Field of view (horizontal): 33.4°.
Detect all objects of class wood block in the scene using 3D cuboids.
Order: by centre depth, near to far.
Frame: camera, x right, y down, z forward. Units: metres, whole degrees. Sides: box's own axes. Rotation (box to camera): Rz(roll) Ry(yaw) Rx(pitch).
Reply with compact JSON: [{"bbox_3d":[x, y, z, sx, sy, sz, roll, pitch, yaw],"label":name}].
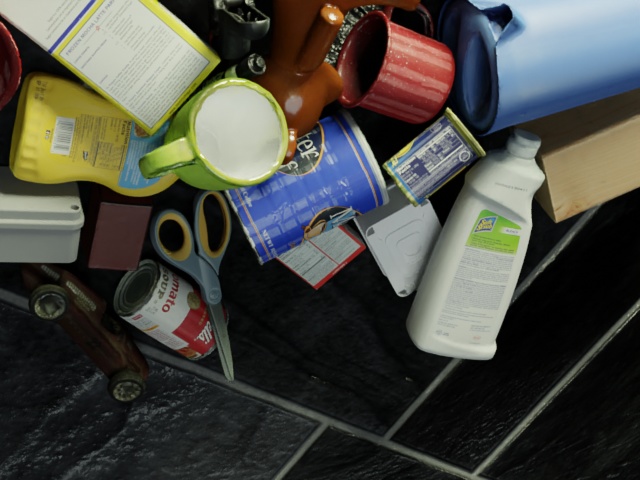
[{"bbox_3d":[0.315,-0.113,1.123,0.206,0.090,0.091,-24,128,-2],"label":"wood block"}]

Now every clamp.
[{"bbox_3d":[-0.075,-0.211,0.896,0.039,0.172,0.120,-3,88,-15],"label":"clamp"}]

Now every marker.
[{"bbox_3d":[-0.088,-0.140,0.955,0.020,0.020,0.121,26,153,-33],"label":"marker"}]

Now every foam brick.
[{"bbox_3d":[-0.196,-0.016,1.031,0.051,0.053,0.078,5,123,-23],"label":"foam brick"}]

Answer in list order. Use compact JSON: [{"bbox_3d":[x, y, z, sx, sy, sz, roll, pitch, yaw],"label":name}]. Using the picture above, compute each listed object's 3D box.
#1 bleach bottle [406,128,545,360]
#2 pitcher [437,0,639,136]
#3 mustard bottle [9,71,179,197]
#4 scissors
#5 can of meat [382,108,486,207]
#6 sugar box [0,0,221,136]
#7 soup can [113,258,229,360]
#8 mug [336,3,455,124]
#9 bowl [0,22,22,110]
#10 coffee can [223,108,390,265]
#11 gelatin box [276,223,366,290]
[{"bbox_3d":[0.173,0.004,1.096,0.102,0.068,0.251,8,119,-19],"label":"bleach bottle"},{"bbox_3d":[0.242,-0.185,1.031,0.242,0.149,0.145,-14,113,-14],"label":"pitcher"},{"bbox_3d":[-0.180,-0.090,0.978,0.191,0.058,0.096,8,102,-25],"label":"mustard bottle"},{"bbox_3d":[-0.125,0.048,1.065,0.096,0.016,0.202,-2,98,-34],"label":"scissors"},{"bbox_3d":[0.109,-0.079,1.035,0.084,0.102,0.057,-39,91,7],"label":"can of meat"},{"bbox_3d":[-0.180,-0.179,0.900,0.176,0.048,0.093,41,98,-20],"label":"sugar box"},{"bbox_3d":[-0.153,0.071,1.098,0.068,0.068,0.102,-43,127,12],"label":"soup can"},{"bbox_3d":[0.074,-0.169,1.000,0.081,0.093,0.117,15,85,-27],"label":"mug"},{"bbox_3d":[-0.324,-0.162,0.863,0.162,0.055,0.162,-6,142,-5],"label":"bowl"},{"bbox_3d":[-0.017,-0.052,1.035,0.140,0.103,0.103,-26,129,-3],"label":"coffee can"},{"bbox_3d":[-0.007,0.001,1.126,0.073,0.030,0.089,-41,127,13],"label":"gelatin box"}]
